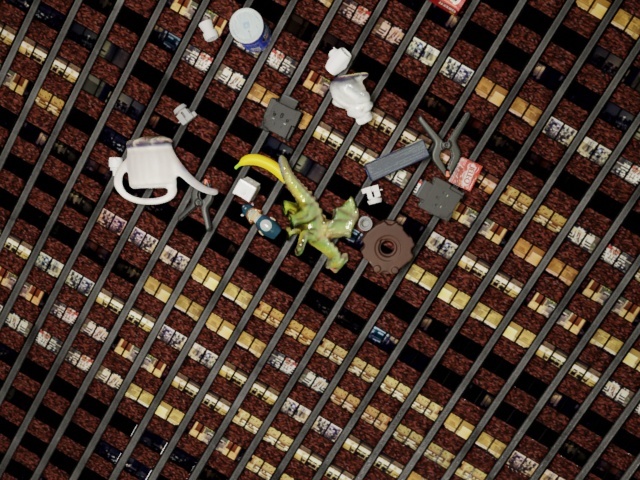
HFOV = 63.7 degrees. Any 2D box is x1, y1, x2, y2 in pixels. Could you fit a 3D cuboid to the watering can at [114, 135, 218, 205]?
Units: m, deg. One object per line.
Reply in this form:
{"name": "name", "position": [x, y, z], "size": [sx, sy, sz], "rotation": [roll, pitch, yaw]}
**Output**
{"name": "watering can", "position": [-0.506, -0.230, 1.678], "size": [0.347, 0.104, 0.223], "rotation": [-3, 96, 5]}

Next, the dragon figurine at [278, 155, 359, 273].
{"name": "dragon figurine", "position": [0.005, -0.084, 1.676], "size": [0.243, 0.123, 0.408], "rotation": [-9, 98, -12]}

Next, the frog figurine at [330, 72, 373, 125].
{"name": "frog figurine", "position": [0.098, -0.437, 1.610], "size": [0.137, 0.124, 0.157], "rotation": [4, 110, 37]}
